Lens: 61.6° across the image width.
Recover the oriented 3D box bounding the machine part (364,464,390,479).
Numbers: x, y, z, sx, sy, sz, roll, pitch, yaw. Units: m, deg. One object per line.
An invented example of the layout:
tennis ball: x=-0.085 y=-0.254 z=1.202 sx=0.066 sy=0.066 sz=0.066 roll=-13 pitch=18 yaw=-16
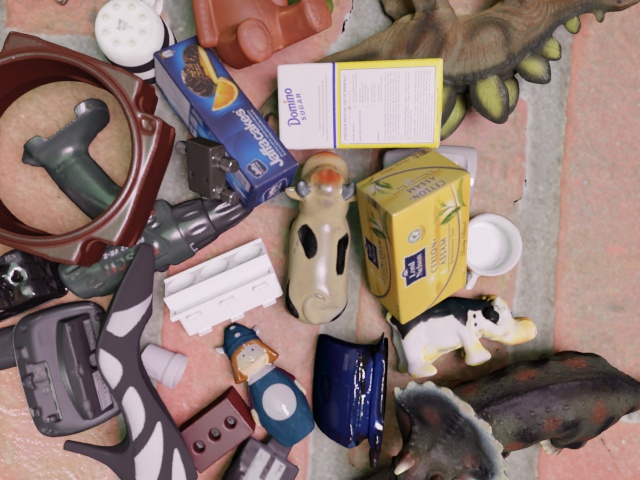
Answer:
machine part: x=0.038 y=0.330 z=0.619 sx=0.243 sy=0.079 sz=0.079 roll=-28 pitch=90 yaw=-2

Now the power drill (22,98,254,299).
power drill: x=-0.221 y=-0.056 z=0.623 sx=0.232 sy=0.086 sz=0.207 roll=-35 pitch=97 yaw=-3

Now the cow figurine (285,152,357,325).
cow figurine: x=-0.001 y=-0.002 z=0.603 sx=0.085 sy=0.127 sz=0.194 roll=4 pitch=90 yaw=-6

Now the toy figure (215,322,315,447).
toy figure: x=-0.063 y=0.162 z=0.625 sx=0.064 sy=0.058 sz=0.154 roll=-27 pitch=80 yaw=-43

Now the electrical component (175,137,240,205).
electrical component: x=-0.121 y=-0.074 z=0.574 sx=0.094 sy=0.021 sz=0.063 roll=24 pitch=123 yaw=33

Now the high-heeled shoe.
high-heeled shoe: x=-0.169 y=0.139 z=0.570 sx=0.145 sy=0.086 sz=0.248 roll=20 pitch=81 yaw=-21

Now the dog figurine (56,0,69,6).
dog figurine: x=-0.236 y=-0.352 z=0.583 sx=0.191 sy=0.172 sz=0.121 roll=-13 pitch=100 yaw=4

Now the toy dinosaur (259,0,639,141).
toy dinosaur: x=0.131 y=-0.219 z=0.629 sx=0.472 sy=0.105 sz=0.198 roll=-9 pitch=93 yaw=8

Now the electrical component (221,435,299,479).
electrical component: x=-0.067 y=0.265 z=0.626 sx=0.075 sy=0.047 sz=0.119 roll=33 pitch=47 yaw=-5

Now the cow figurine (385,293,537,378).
cow figurine: x=0.167 y=0.099 z=0.640 sx=0.167 sy=0.068 sz=0.098 roll=-16 pitch=84 yaw=-4

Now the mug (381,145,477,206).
mug: x=0.123 y=-0.074 z=0.625 sx=0.107 sy=0.109 sz=0.080 roll=5 pitch=84 yaw=8

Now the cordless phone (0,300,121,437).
cordless phone: x=-0.328 y=0.156 z=0.615 sx=0.184 sy=0.089 sz=0.146 roll=-14 pitch=91 yaw=8

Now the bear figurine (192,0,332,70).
bear figurine: x=-0.092 y=-0.287 z=0.566 sx=0.120 sy=0.132 sz=0.195 roll=-33 pitch=113 yaw=-26

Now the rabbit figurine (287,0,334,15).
rabbit figurine: x=0.009 y=-0.357 z=0.637 sx=0.170 sy=0.121 sz=0.159 roll=-36 pitch=84 yaw=-21

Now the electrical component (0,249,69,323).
electrical component: x=-0.347 y=0.055 z=0.579 sx=0.115 sy=0.134 sz=0.058 roll=-24 pitch=88 yaw=-4

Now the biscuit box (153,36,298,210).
biscuit box: x=-0.108 y=-0.132 z=0.607 sx=0.063 sy=0.059 sz=0.203 roll=-33 pitch=78 yaw=-23

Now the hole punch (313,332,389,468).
hole punch: x=0.034 y=0.167 z=0.610 sx=0.092 sy=0.116 sz=0.142 roll=6 pitch=88 yaw=5

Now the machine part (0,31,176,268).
machine part: x=-0.264 y=-0.086 z=0.538 sx=0.201 sy=0.087 sz=0.201 roll=20 pitch=90 yaw=-5

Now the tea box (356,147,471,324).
tea box: x=0.102 y=-0.001 z=0.578 sx=0.098 sy=0.169 sz=0.068 roll=-30 pitch=47 yaw=-15

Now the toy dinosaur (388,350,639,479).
toy dinosaur: x=0.231 y=0.177 z=0.569 sx=0.405 sy=0.192 sz=0.131 roll=-17 pitch=73 yaw=-5
